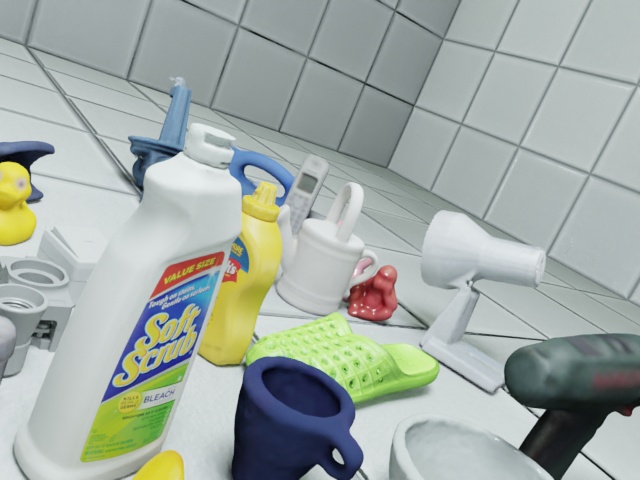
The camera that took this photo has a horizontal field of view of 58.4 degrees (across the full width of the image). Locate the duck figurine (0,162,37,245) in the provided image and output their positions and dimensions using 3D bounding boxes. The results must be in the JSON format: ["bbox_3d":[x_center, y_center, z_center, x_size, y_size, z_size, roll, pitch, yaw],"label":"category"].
[{"bbox_3d":[-0.370,-0.052,0.677,0.078,0.086,0.104,17,15,-23],"label":"duck figurine"}]

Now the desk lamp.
[{"bbox_3d":[0.233,0.082,0.871,0.202,0.213,0.118,31,16,28],"label":"desk lamp"}]

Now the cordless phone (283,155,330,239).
[{"bbox_3d":[-0.004,-0.050,1.043,0.147,0.185,0.094,24,14,5],"label":"cordless phone"}]

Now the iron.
[{"bbox_3d":[-0.108,-0.100,1.151,0.258,0.141,0.119,25,14,7],"label":"iron"}]

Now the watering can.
[{"bbox_3d":[0.008,0.004,0.845,0.173,0.194,0.100,13,17,-35],"label":"watering can"}]

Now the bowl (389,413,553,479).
[{"bbox_3d":[0.122,0.222,0.468,0.167,0.075,0.167,22,14,-5],"label":"bowl"}]

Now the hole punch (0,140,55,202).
[{"bbox_3d":[-0.432,-0.106,0.770,0.101,0.091,0.109,25,14,7],"label":"hole punch"}]

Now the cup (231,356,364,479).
[{"bbox_3d":[-0.021,0.158,0.436,0.092,0.095,0.117,7,21,-47],"label":"cup"}]

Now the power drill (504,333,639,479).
[{"bbox_3d":[0.256,0.180,0.558,0.230,0.208,0.075,15,16,-29],"label":"power drill"}]

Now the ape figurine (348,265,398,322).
[{"bbox_3d":[0.091,0.081,0.902,0.077,0.092,0.076,30,15,25],"label":"ape figurine"}]

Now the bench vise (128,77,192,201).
[{"bbox_3d":[-0.254,-0.168,1.012,0.206,0.220,0.122,33,17,36],"label":"bench vise"}]

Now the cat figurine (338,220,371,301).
[{"bbox_3d":[0.031,0.024,0.965,0.127,0.118,0.067,28,15,18],"label":"cat figurine"}]

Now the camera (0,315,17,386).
[{"bbox_3d":[-0.290,0.063,0.352,0.136,0.101,0.143,26,14,10],"label":"camera"}]
